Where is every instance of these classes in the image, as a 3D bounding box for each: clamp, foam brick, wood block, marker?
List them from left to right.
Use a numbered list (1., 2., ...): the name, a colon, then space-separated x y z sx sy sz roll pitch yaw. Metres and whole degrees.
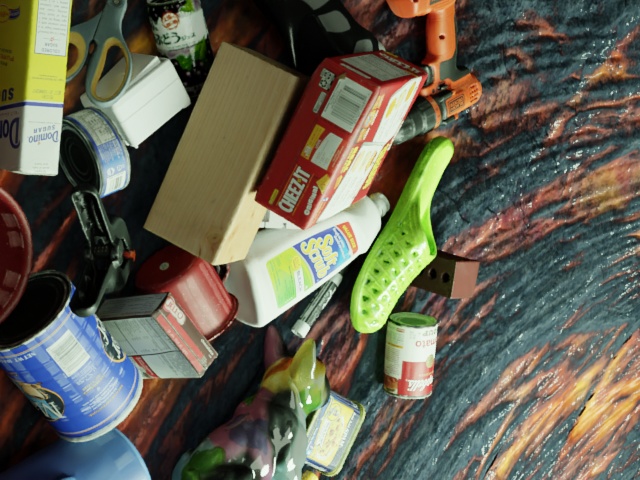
1. clamp: -0.210 0.003 1.027 0.039 0.171 0.120 6 96 0
2. wood block: -0.088 -0.088 1.098 0.206 0.091 0.090 -66 165 11
3. marker: 0.005 0.069 1.335 0.121 0.020 0.020 -55 133 -18
4. foam brick: 0.167 0.045 1.445 0.051 0.078 0.053 1 101 -46

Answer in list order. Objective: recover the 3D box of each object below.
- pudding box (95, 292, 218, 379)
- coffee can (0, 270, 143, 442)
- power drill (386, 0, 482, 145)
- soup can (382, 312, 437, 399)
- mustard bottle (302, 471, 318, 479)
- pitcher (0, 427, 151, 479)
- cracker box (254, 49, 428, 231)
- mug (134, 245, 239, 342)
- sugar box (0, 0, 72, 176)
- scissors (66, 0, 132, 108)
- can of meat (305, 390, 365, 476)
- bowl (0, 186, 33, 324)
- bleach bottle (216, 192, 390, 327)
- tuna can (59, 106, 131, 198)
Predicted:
1. pudding box: -0.172 0.099 1.092 0.090 0.114 0.039 57 46 -25
2. coffee can: -0.251 0.114 1.038 0.102 0.103 0.140 -47 130 -24
3. power drill: 0.130 -0.228 1.345 0.184 0.057 0.187 -33 126 -38
4. soup can: 0.121 0.155 1.440 0.068 0.069 0.102 -7 106 -43
5. mustard bottle: -0.064 0.363 1.298 0.191 0.096 0.058 -52 133 -20
6. pitcher: -0.281 0.277 1.032 0.242 0.149 0.145 -33 123 -37
7. cracker box: 0.026 -0.112 1.120 0.164 0.072 0.213 -63 170 19
8. mug: -0.139 0.049 1.143 0.117 0.093 0.081 -49 126 -33
9. sugar box: -0.267 -0.151 0.952 0.048 0.093 0.176 1 101 -44
10. scissors: -0.216 -0.222 1.027 0.096 0.016 0.202 3 72 -6
11. can of meat: -0.002 0.237 1.352 0.083 0.058 0.102 35 76 -42
12. bowl: -0.342 0.014 0.954 0.161 0.055 0.162 -14 112 -41
13. bleach bottle: -0.008 0.002 1.273 0.250 0.068 0.102 -34 125 -36
14. tuna can: -0.220 -0.082 1.023 0.033 0.086 0.086 -29 121 -34
